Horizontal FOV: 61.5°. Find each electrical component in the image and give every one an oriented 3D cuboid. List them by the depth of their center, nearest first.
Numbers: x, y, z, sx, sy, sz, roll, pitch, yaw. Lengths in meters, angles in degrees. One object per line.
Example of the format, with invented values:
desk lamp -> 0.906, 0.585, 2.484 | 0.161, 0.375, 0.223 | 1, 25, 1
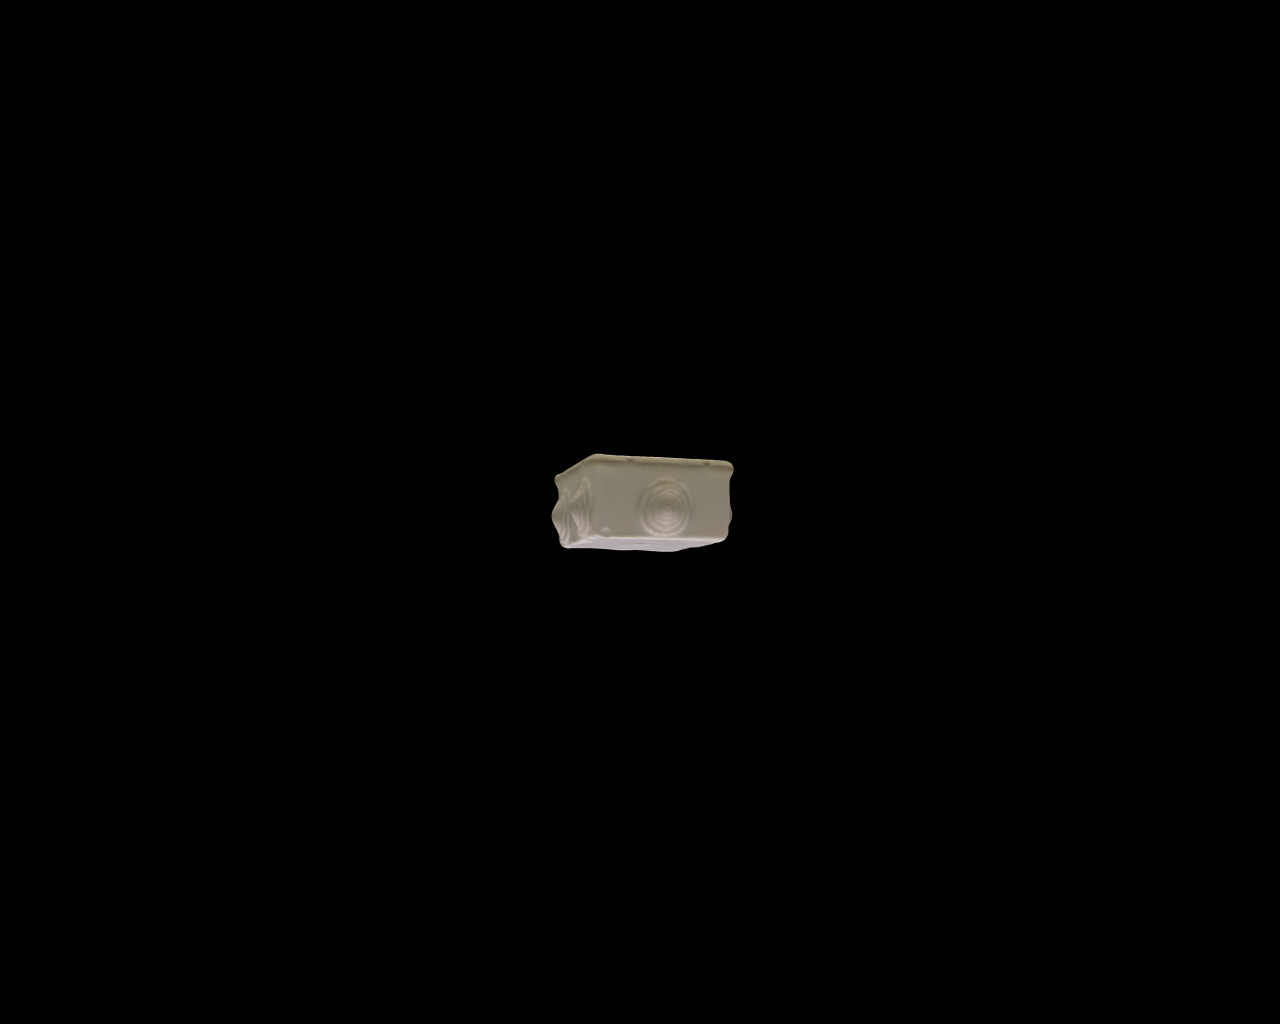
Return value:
electrical component -> 0.001, -0.003, 0.650 | 0.100, 0.048, 0.099 | 2, -7, -19
